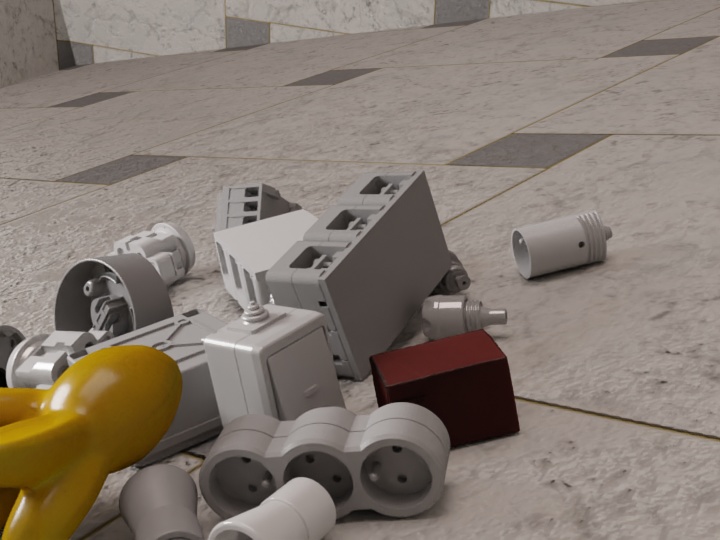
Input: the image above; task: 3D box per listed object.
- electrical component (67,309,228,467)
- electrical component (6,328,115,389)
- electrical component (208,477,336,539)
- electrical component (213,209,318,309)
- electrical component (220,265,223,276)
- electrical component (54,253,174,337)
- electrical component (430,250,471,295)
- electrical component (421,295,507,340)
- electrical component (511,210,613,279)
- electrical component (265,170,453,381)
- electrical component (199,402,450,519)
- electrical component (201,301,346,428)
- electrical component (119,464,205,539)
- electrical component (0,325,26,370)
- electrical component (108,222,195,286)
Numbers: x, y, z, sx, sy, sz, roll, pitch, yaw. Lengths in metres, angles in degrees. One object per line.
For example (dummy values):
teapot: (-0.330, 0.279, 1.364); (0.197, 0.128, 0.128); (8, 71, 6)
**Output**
electrical component: (-0.133, 0.078, 0.749); (0.109, 0.056, 0.109); (-20, 21, -28)
electrical component: (-0.223, 0.077, 0.796); (0.057, 0.058, 0.078); (1, 38, 34)
electrical component: (-0.042, 0.135, 0.557); (0.044, 0.044, 0.065); (2, 17, 32)
electrical component: (-0.062, 0.002, 0.928); (0.089, 0.061, 0.150); (-16, 19, -16)
electrical component: (-0.101, -0.012, 1.021); (0.062, 0.048, 0.048); (-4, 18, -3)
electrical component: (-0.192, 0.037, 0.846); (0.064, 0.099, 0.099); (-17, 19, -39)
electrical component: (0.066, 0.002, 0.892); (0.040, 0.040, 0.078); (-18, 20, -22)
electrical component: (0.078, 0.035, 0.797); (0.061, 0.035, 0.035); (-2, 20, 16)
electrical component: (0.173, -0.023, 0.904); (0.081, 0.043, 0.043); (-13, 19, -10)
electrical component: (0.000, 0.000, 0.809); (0.062, 0.089, 0.150); (3, 35, 35)
electrical component: (-0.017, 0.103, 0.618); (0.138, 0.052, 0.073); (-6, 19, 12)
electrical component: (-0.052, 0.065, 0.679); (0.061, 0.096, 0.062); (6, 25, 41)
electrical component: (-0.104, 0.139, 0.579); (0.044, 0.044, 0.065); (-15, 24, -14)
electrical component: (-0.300, 0.073, 0.860); (0.047, 0.055, 0.055); (-5, 19, 27)
electrical component: (-0.199, -0.013, 1.053); (0.078, 0.058, 0.057); (7, 28, 41)
